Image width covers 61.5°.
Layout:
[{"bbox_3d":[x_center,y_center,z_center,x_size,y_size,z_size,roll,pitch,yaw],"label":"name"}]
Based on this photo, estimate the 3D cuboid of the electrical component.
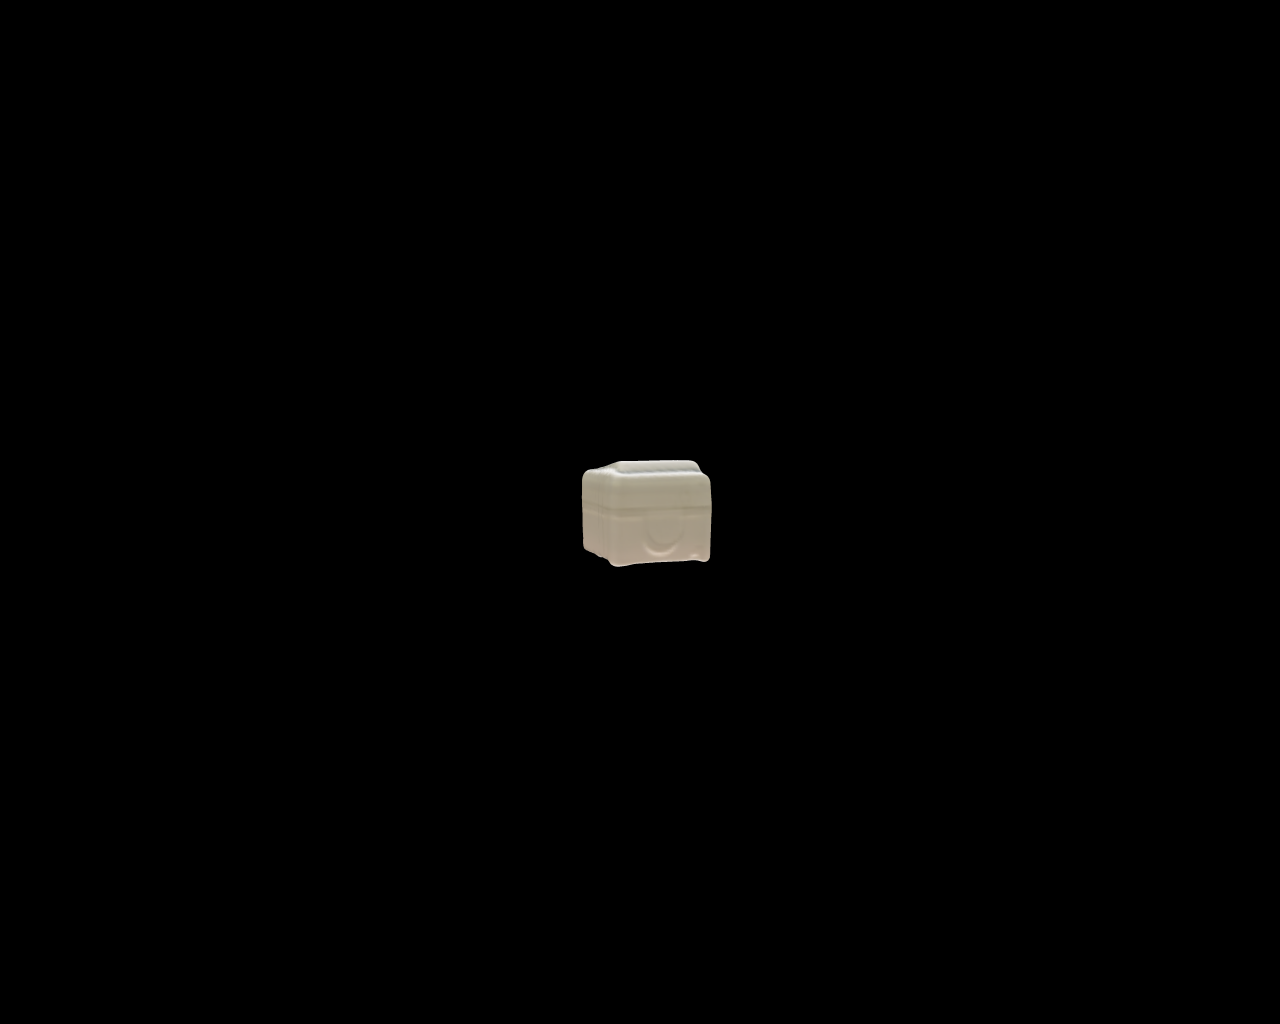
[{"bbox_3d":[0.001,-0.003,0.650,0.062,0.061,0.096,-1,5,-15],"label":"electrical component"}]
